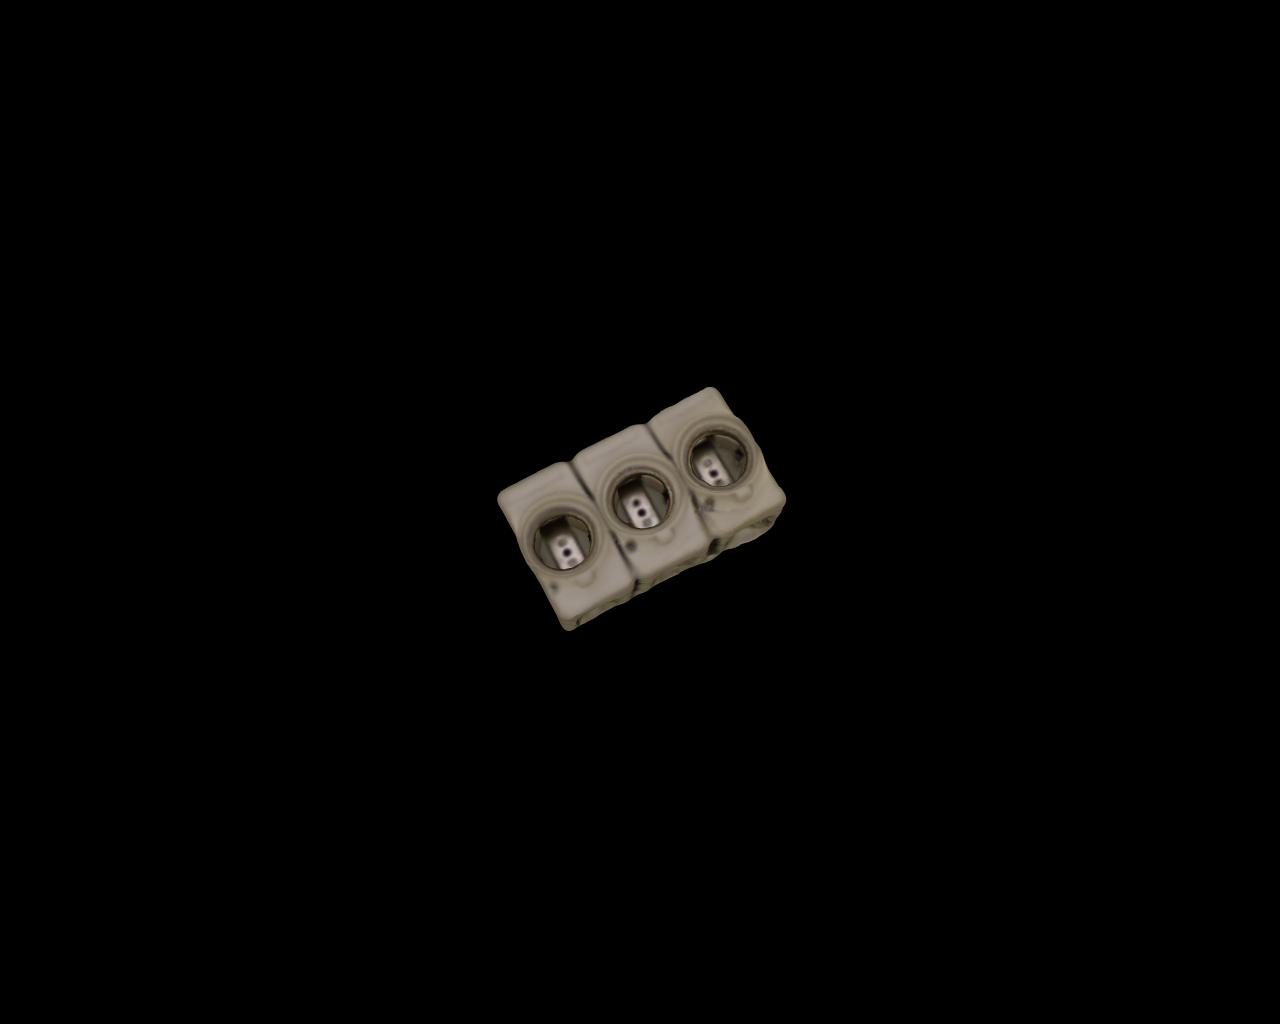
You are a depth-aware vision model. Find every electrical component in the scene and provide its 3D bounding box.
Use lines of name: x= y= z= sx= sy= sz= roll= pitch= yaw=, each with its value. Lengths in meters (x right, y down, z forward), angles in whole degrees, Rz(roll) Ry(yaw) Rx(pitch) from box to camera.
electrical component: x=0.001 y=-0.003 z=0.650 sx=0.150 sy=0.089 sz=0.061 roll=-27 pitch=-14 yaw=-7
